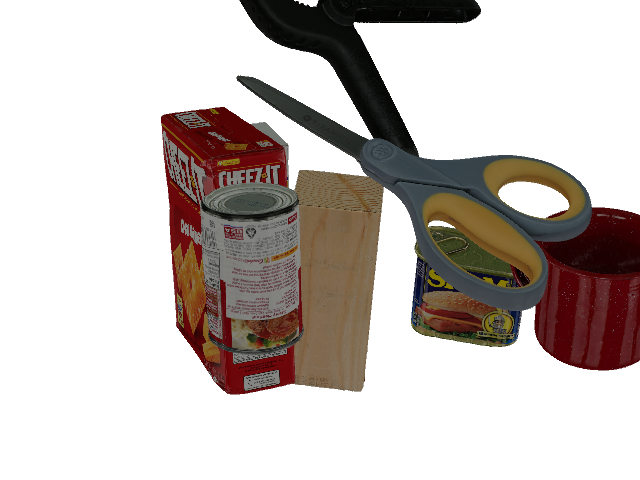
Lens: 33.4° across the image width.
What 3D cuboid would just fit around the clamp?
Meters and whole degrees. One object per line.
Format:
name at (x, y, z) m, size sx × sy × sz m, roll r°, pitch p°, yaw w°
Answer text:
clamp at (0.012, -0.154, 0.770) m, size 0.209 × 0.164 × 0.036 m, roll 25°, pitch -28°, yaw -16°

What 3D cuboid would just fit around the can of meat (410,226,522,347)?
can of meat at (0.131, 0.042, 0.938) m, size 0.102 × 0.084 × 0.057 m, roll 10°, pitch 33°, yaw 11°

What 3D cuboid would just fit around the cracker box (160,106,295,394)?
cracker box at (-0.085, 0.005, 0.940) m, size 0.072 × 0.214 × 0.164 m, roll -10°, pitch 22°, yaw -20°

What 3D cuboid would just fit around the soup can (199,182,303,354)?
soup can at (-0.047, 0.018, 0.737) m, size 0.068 × 0.102 × 0.068 m, roll -1°, pitch 22°, yaw 0°

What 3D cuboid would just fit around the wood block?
wood block at (0.012, 0.042, 1.103) m, size 0.090 × 0.206 × 0.090 m, roll 6°, pitch 26°, yaw 3°

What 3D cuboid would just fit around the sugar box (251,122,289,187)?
sugar box at (-0.070, -0.047, 1.305) m, size 0.048 × 0.176 × 0.093 m, roll -11°, pitch 26°, yaw -17°

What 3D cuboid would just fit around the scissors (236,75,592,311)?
scissors at (0.050, -0.043, 0.529) m, size 0.096 × 0.016 × 0.202 m, roll -26°, pitch 54°, yaw -22°

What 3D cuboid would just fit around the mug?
mug at (0.180, 0.031, 0.736) m, size 0.117 × 0.081 × 0.093 m, roll 23°, pitch 39°, yaw 36°
